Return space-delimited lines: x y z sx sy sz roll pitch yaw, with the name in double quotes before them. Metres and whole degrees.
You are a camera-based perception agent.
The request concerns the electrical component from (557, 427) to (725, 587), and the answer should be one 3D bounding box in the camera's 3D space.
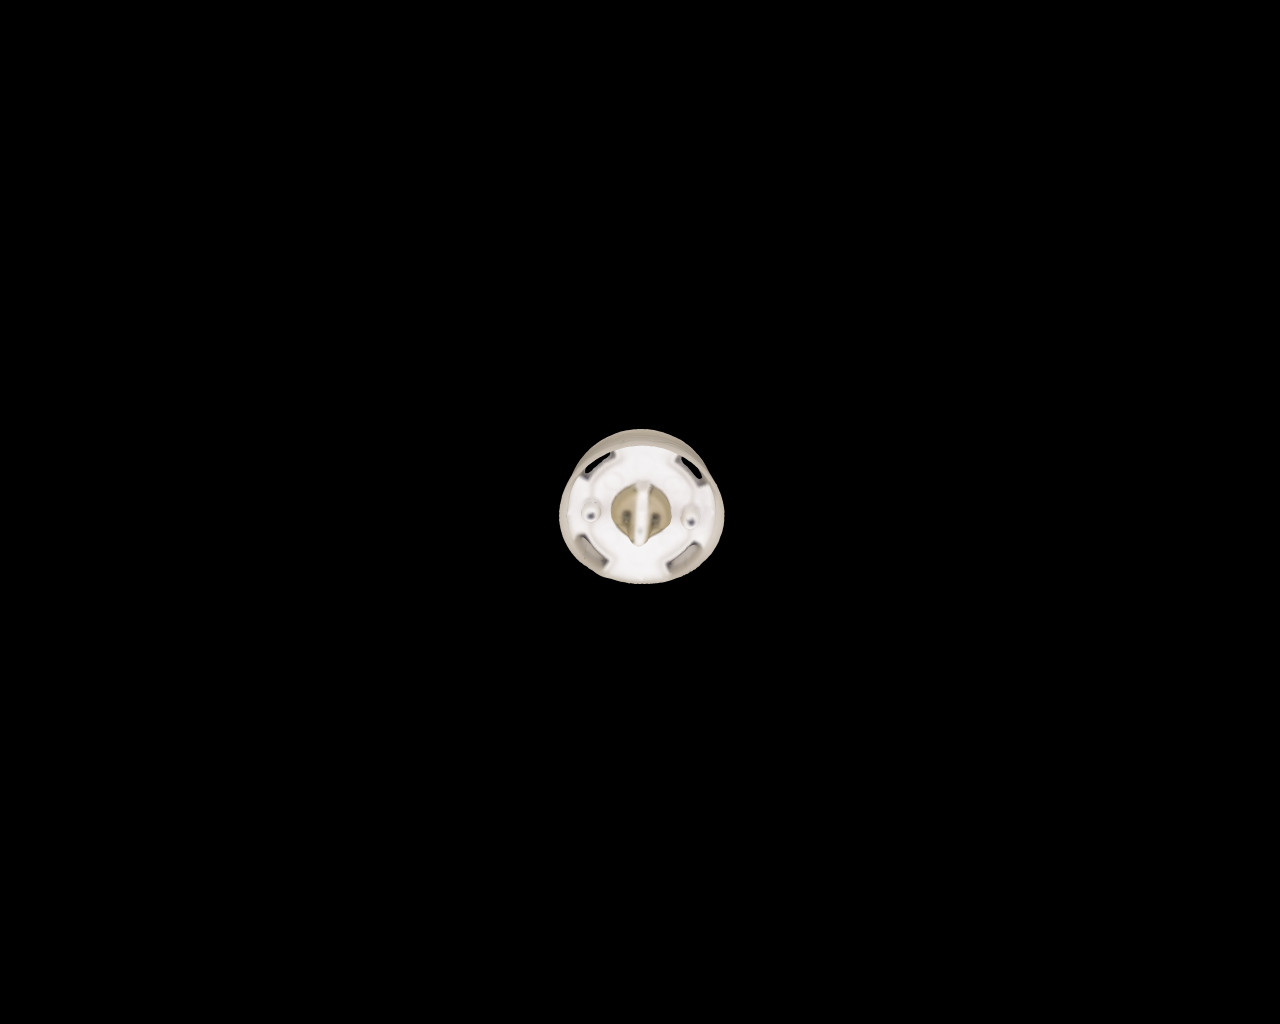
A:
"electrical component" 0.001 -0.003 0.650 0.099 0.099 0.064 0 20 0
